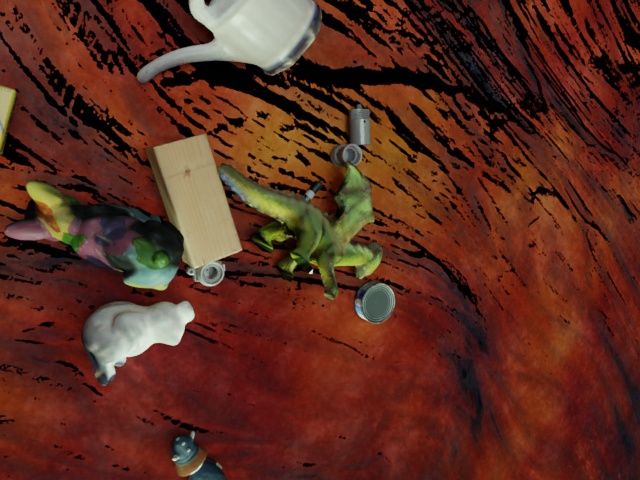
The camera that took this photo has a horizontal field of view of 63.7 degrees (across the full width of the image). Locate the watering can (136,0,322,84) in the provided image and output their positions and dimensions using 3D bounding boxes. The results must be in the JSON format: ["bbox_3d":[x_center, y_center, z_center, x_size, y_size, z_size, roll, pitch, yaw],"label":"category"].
[{"bbox_3d":[-0.136,-0.362,0.879,0.222,0.345,0.106,29,19,-45],"label":"watering can"}]

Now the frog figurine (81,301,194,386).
[{"bbox_3d":[-0.289,0.134,0.822,0.159,0.123,0.137,-37,-7,-1],"label":"frog figurine"}]

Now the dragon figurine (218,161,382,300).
[{"bbox_3d":[0.003,-0.049,0.976,0.122,0.403,0.246,10,52,48],"label":"dragon figurine"}]
